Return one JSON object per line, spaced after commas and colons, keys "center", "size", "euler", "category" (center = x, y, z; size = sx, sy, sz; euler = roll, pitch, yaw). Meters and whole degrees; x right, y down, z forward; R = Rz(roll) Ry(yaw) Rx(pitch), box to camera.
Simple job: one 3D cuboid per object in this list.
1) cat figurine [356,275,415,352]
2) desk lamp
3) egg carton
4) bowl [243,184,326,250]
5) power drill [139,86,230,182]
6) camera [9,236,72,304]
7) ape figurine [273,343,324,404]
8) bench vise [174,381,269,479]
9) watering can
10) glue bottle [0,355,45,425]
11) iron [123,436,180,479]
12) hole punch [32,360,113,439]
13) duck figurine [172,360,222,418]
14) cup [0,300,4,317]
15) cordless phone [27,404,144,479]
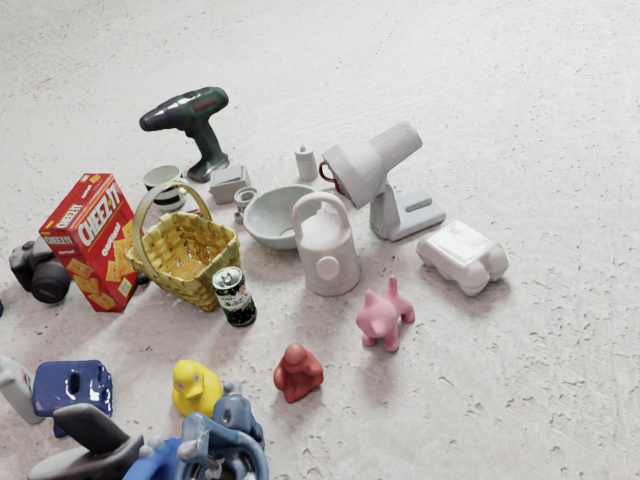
{"center": [0.098, 0.113, 0.899], "size": [0.067, 0.118, 0.128], "euler": [12, 48, 26], "category": "cat figurine"}
{"center": [0.118, -0.108, 1.062], "size": [0.203, 0.214, 0.117], "euler": [-22, 42, -9], "category": "desk lamp"}
{"center": [0.245, 0.027, 0.991], "size": [0.107, 0.069, 0.149], "euler": [-33, 45, -20], "category": "egg carton"}
{"center": [-0.063, -0.033, 1.132], "size": [0.167, 0.075, 0.167], "euler": [-7, 42, 7], "category": "bowl"}
{"center": [-0.291, -0.243, 1.320], "size": [0.075, 0.209, 0.230], "euler": [21, 52, 33], "category": "power drill"}
{"center": [-0.549, 0.056, 1.141], "size": [0.143, 0.101, 0.136], "euler": [-13, 42, 0], "category": "camera"}
{"center": [-0.034, 0.192, 0.866], "size": [0.077, 0.092, 0.076], "euler": [1, 44, 16], "category": "ape figurine"}
{"center": [-0.137, 0.262, 0.721], "size": [0.121, 0.220, 0.207], "euler": [-21, 42, -8], "category": "bench vise"}
{"center": [0.011, 0.003, 0.984], "size": [0.101, 0.194, 0.172], "euler": [-26, 43, -13], "category": "watering can"}
{"center": [-0.487, 0.215, 0.898], "size": [0.037, 0.173, 0.078], "euler": [-28, 44, -15], "category": "glue bottle"}
{"center": [-0.221, 0.339, 0.718], "size": [0.118, 0.142, 0.258], "euler": [-1, 43, 13], "category": "iron"}
{"center": [-0.389, 0.239, 0.908], "size": [0.101, 0.091, 0.108], "euler": [-19, 42, -6], "category": "hole punch"}
{"center": [-0.199, 0.219, 0.884], "size": [0.077, 0.086, 0.104], "euler": [-24, 43, -11], "category": "duck figurine"}
{"center": [-0.670, 0.113, 1.115], "size": [0.117, 0.095, 0.092], "euler": [26, 55, 35], "category": "cup"}
{"center": [-0.335, 0.280, 0.779], "size": [0.147, 0.185, 0.094], "euler": [-16, 42, -3], "category": "cordless phone"}
